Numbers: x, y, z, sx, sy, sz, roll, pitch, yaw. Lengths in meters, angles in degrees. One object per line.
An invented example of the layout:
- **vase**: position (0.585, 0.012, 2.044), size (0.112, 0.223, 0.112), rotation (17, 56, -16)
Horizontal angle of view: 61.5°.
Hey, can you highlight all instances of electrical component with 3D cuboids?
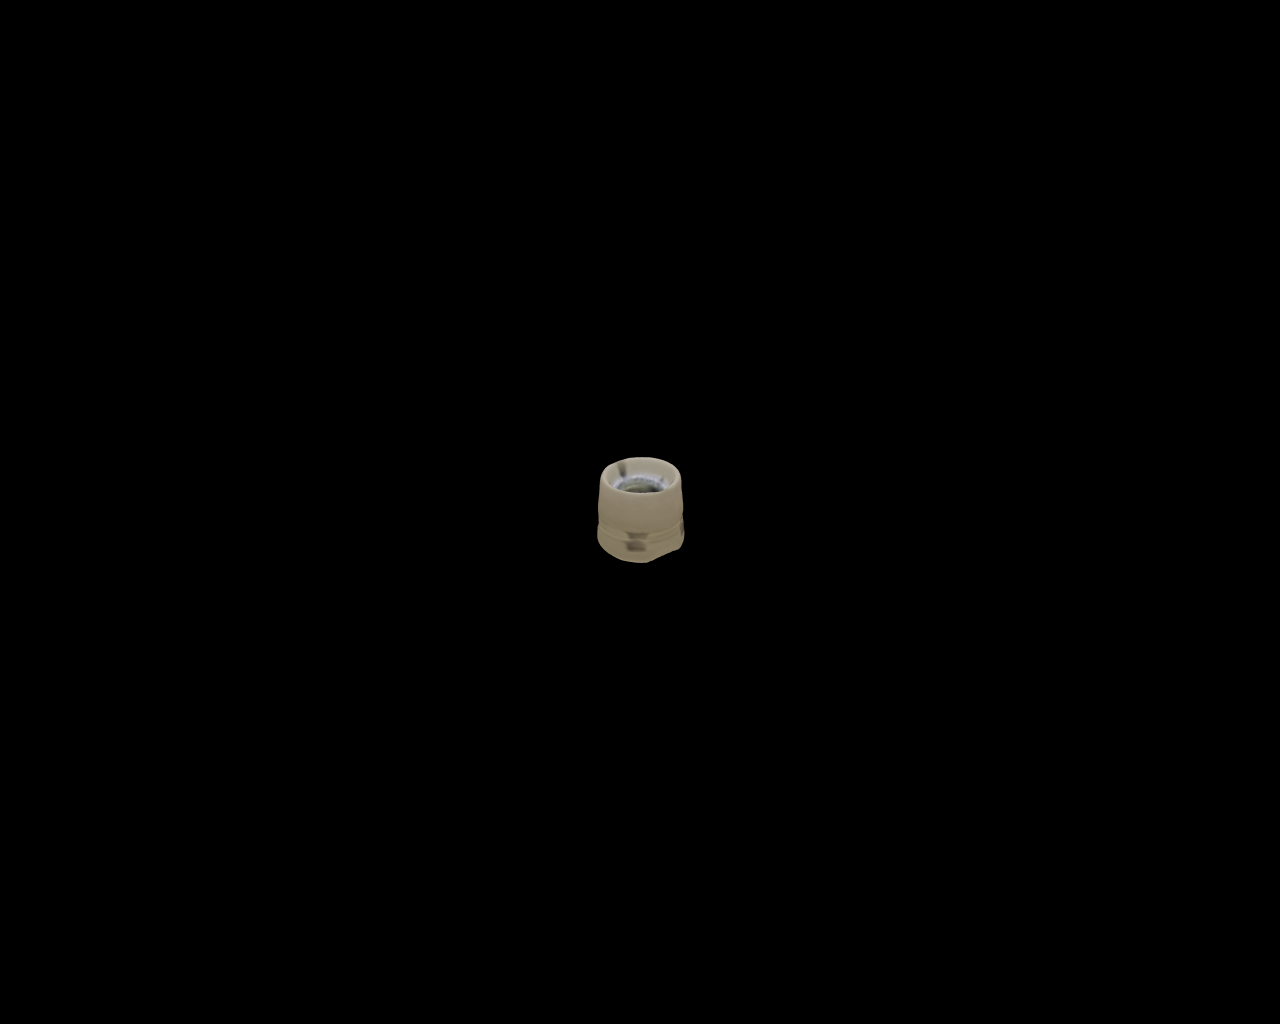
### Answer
- **electrical component**: position (0.001, -0.003, 0.650), size (0.055, 0.047, 0.055), rotation (0, 31, 0)
